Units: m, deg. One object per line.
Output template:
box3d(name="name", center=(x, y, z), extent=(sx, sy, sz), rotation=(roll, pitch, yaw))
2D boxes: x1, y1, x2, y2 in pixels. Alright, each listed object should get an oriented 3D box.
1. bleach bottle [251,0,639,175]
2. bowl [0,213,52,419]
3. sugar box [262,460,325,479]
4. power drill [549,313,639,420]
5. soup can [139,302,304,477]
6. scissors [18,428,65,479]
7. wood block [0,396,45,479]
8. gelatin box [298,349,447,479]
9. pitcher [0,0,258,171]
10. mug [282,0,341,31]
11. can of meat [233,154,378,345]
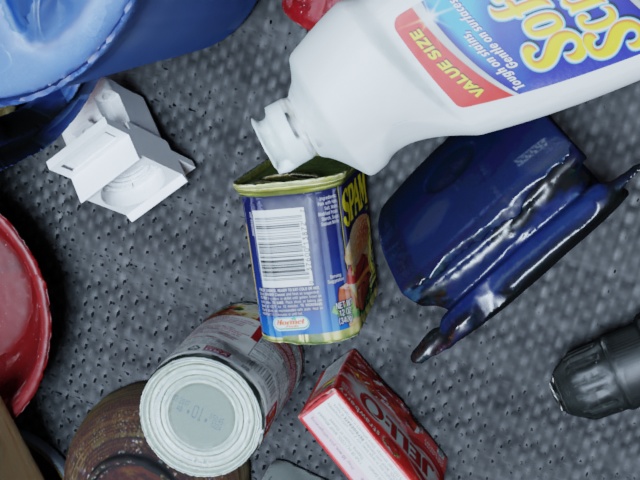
box3d(name="bleach bottle", center=(0.090, -0.093, 0.480), extent=(0.251, 0.068, 0.102), rotation=(-27, 106, 4))
box3d(name="bowl", center=(-0.224, 0.038, 0.635), extent=(0.162, 0.055, 0.162), rotation=(2, 102, 11))
box3d(name="sugar box", center=(-0.053, 0.222, 0.620), extent=(0.048, 0.093, 0.176), rotation=(24, 104, 5))
box3d(name="power drill", center=(0.236, 0.108, 0.557), extent=(0.185, 0.057, 0.187), rotation=(-24, 96, 15))
box3d(name="soup can", center=(-0.051, 0.079, 0.585), extent=(0.068, 0.102, 0.068), rotation=(2, 102, 10))
box3d(name="scissors", center=(-0.249, 0.128, 0.680), extent=(0.202, 0.016, 0.096), rotation=(27, 106, 5))
box3d(name="wood block", center=(-0.191, 0.200, 0.608), extent=(0.091, 0.090, 0.206), rotation=(-16, 117, 4))
box3d(name="gelatin box", center=(0.032, 0.110, 0.590), extent=(0.030, 0.073, 0.089), rotation=(-40, 92, 15))
box3d(name="pitcher", center=(-0.106, -0.125, 0.481), extent=(0.149, 0.242, 0.145), rotation=(-22, 96, 15))
box3d(name="mug", center=(0.022, -0.139, 0.524), extent=(0.093, 0.117, 0.081), rotation=(39, 116, 40))
box3d(name="can of meat", center=(-0.004, 0.001, 0.561), extent=(0.057, 0.102, 0.084), rotation=(-4, 103, 13))
